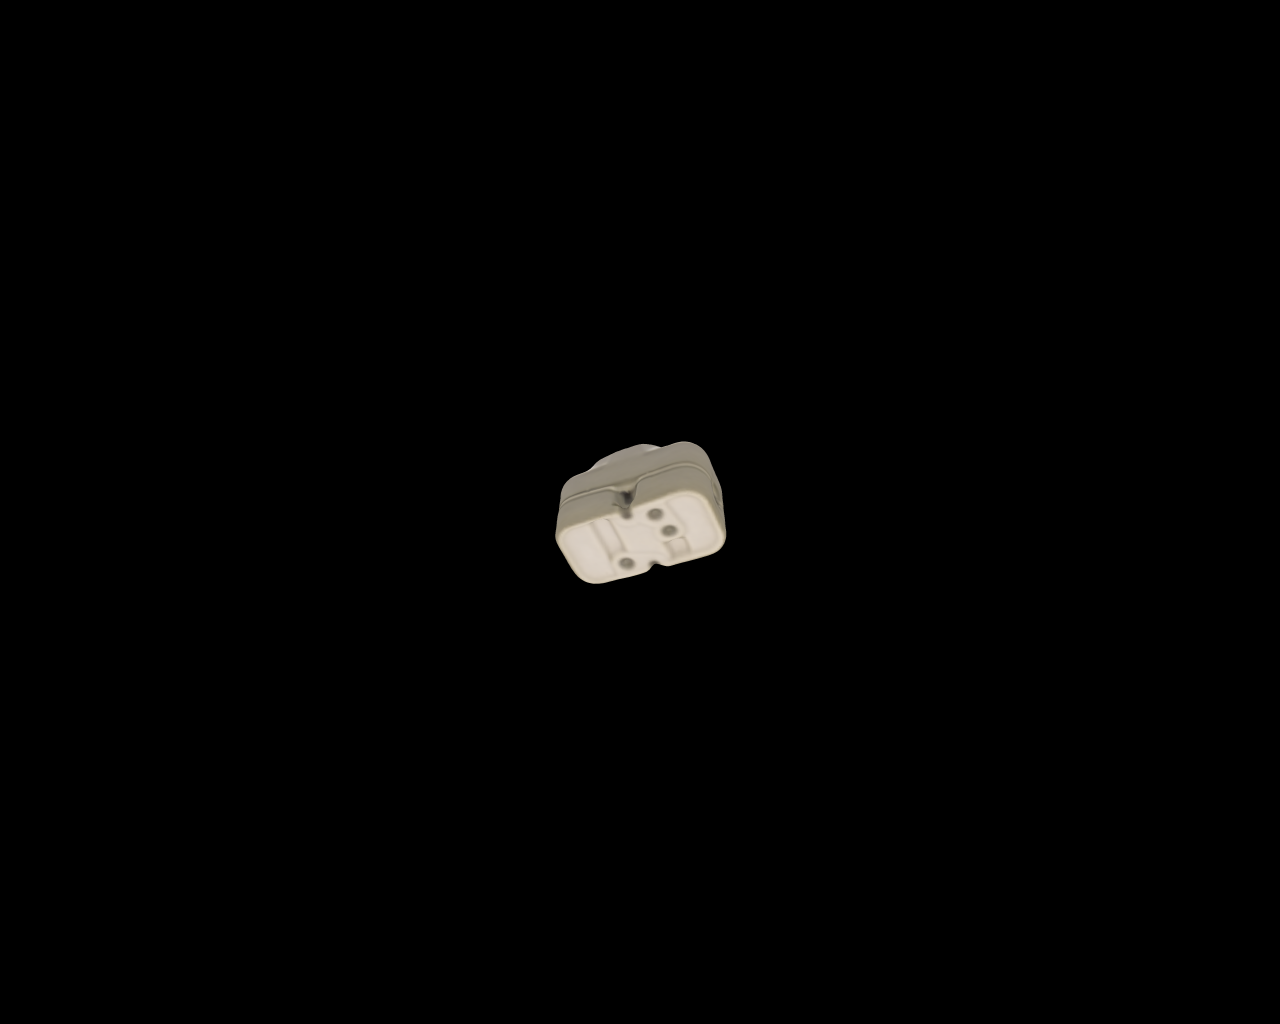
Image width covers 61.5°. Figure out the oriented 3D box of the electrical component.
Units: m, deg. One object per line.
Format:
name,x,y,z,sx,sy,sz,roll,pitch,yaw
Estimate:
electrical component,0.001,-0.003,0.650,0.095,0.053,0.059,-17,39,14
